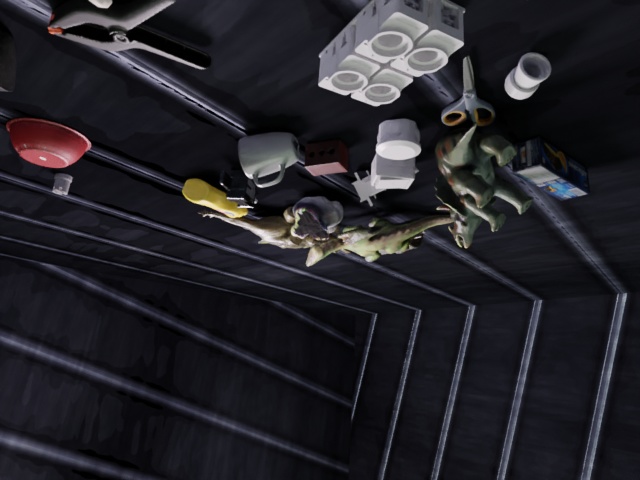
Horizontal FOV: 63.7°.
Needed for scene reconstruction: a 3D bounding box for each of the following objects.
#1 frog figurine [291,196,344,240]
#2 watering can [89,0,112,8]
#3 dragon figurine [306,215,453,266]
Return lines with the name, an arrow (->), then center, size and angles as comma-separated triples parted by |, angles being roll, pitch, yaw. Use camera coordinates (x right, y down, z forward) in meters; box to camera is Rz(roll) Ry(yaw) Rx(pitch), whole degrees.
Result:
frog figurine -> 0.004, -0.068, 1.356 | 0.136, 0.122, 0.162 | -18, 11, 33
watering can -> -0.341, -0.321, 0.442 | 0.224, 0.105, 0.343 | 4, -15, 4
dragon figurine -> 0.154, -0.010, 1.345 | 0.408, 0.123, 0.243 | -19, -5, 16
